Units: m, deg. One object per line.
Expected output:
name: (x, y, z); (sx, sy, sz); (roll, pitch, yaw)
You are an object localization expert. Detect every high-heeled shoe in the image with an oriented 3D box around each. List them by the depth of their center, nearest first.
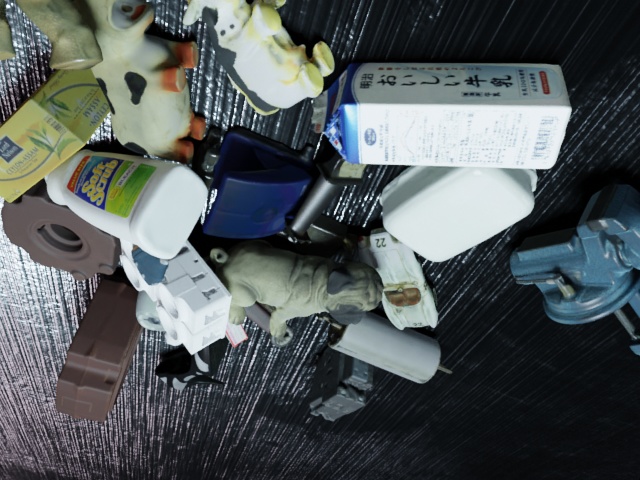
high-heeled shoe: (-0.246, 0.207, 0.978); (0.145, 0.086, 0.248); (14, 139, 6)

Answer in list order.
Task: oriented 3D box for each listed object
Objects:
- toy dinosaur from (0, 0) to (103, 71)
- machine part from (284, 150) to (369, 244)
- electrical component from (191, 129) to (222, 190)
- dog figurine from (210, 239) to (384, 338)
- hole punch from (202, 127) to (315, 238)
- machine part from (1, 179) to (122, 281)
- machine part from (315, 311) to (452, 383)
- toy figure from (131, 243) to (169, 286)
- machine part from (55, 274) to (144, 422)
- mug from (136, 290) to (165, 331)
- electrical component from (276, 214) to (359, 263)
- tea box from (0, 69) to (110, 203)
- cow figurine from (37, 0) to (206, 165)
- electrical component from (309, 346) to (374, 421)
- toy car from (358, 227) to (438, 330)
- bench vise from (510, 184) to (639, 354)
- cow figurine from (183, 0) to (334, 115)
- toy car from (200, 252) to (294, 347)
toy dinosaur: (-0.237, -0.231, 0.401); (0.472, 0.105, 0.198); (3, 104, 12)
machine part: (0.007, -0.053, 0.615); (0.039, 0.084, 0.139); (47, 121, 16)
electrical component: (-0.139, -0.083, 0.635); (0.021, 0.063, 0.094); (17, 133, -22)
dog figurine: (-0.032, 0.044, 0.686); (0.172, 0.121, 0.191); (24, 152, -33)
hole punch: (-0.075, -0.055, 0.638); (0.116, 0.092, 0.142); (19, 135, -14)
machine part: (-0.363, -0.016, 0.769); (0.179, 0.056, 0.179); (7, 137, 6)
machine part: (0.101, 0.163, 0.850); (0.243, 0.079, 0.079); (23, 138, -14)
toy figure: (-0.195, -0.013, 0.658); (0.058, 0.154, 0.064); (8, 140, 0)
machine part: (-0.343, 0.174, 0.867); (0.087, 0.201, 0.201); (18, 138, -13)
mug: (-0.238, 0.089, 0.819); (0.081, 0.107, 0.109); (13, 137, 0)
electrical component: (-0.001, -0.001, 0.711); (0.102, 0.045, 0.078); (27, 136, -17)
tea box: (-0.315, -0.122, 0.607); (0.170, 0.098, 0.068); (-21, 129, 34)
cow figurine: (-0.190, -0.170, 0.538); (0.127, 0.085, 0.194); (6, 142, 2)
electrical component: (0.038, 0.230, 0.911); (0.058, 0.115, 0.134); (23, 138, -19)
toy car: (0.112, 0.057, 0.742); (0.074, 0.056, 0.201); (-9, 136, 22)
bench vise: (0.353, 0.052, 0.620); (0.224, 0.129, 0.240); (-25, 110, 44)
cow figurine: (-0.071, -0.193, 0.498); (0.098, 0.068, 0.167); (-17, 131, 37)
toy car: (-0.108, 0.089, 0.809); (0.053, 0.089, 0.202); (-48, 124, -5)
